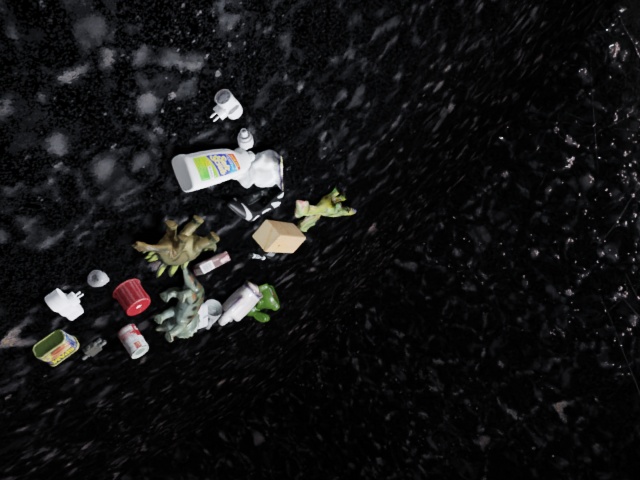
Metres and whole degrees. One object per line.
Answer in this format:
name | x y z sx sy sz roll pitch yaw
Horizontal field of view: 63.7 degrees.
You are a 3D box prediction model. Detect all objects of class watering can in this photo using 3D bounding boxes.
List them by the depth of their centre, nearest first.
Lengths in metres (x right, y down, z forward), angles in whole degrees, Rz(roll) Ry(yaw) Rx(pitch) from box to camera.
watering can | -0.349 0.280 2.232 0.226 0.104 0.345 -45 178 -10

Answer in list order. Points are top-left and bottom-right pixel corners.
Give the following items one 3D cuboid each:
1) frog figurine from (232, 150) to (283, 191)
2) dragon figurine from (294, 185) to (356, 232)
frog figurine | -0.194 -0.214 1.586 0.159 0.125 0.135 -1 160 -5
dragon figurine | 0.007 -0.109 2.161 0.241 0.124 0.406 -28 160 12
